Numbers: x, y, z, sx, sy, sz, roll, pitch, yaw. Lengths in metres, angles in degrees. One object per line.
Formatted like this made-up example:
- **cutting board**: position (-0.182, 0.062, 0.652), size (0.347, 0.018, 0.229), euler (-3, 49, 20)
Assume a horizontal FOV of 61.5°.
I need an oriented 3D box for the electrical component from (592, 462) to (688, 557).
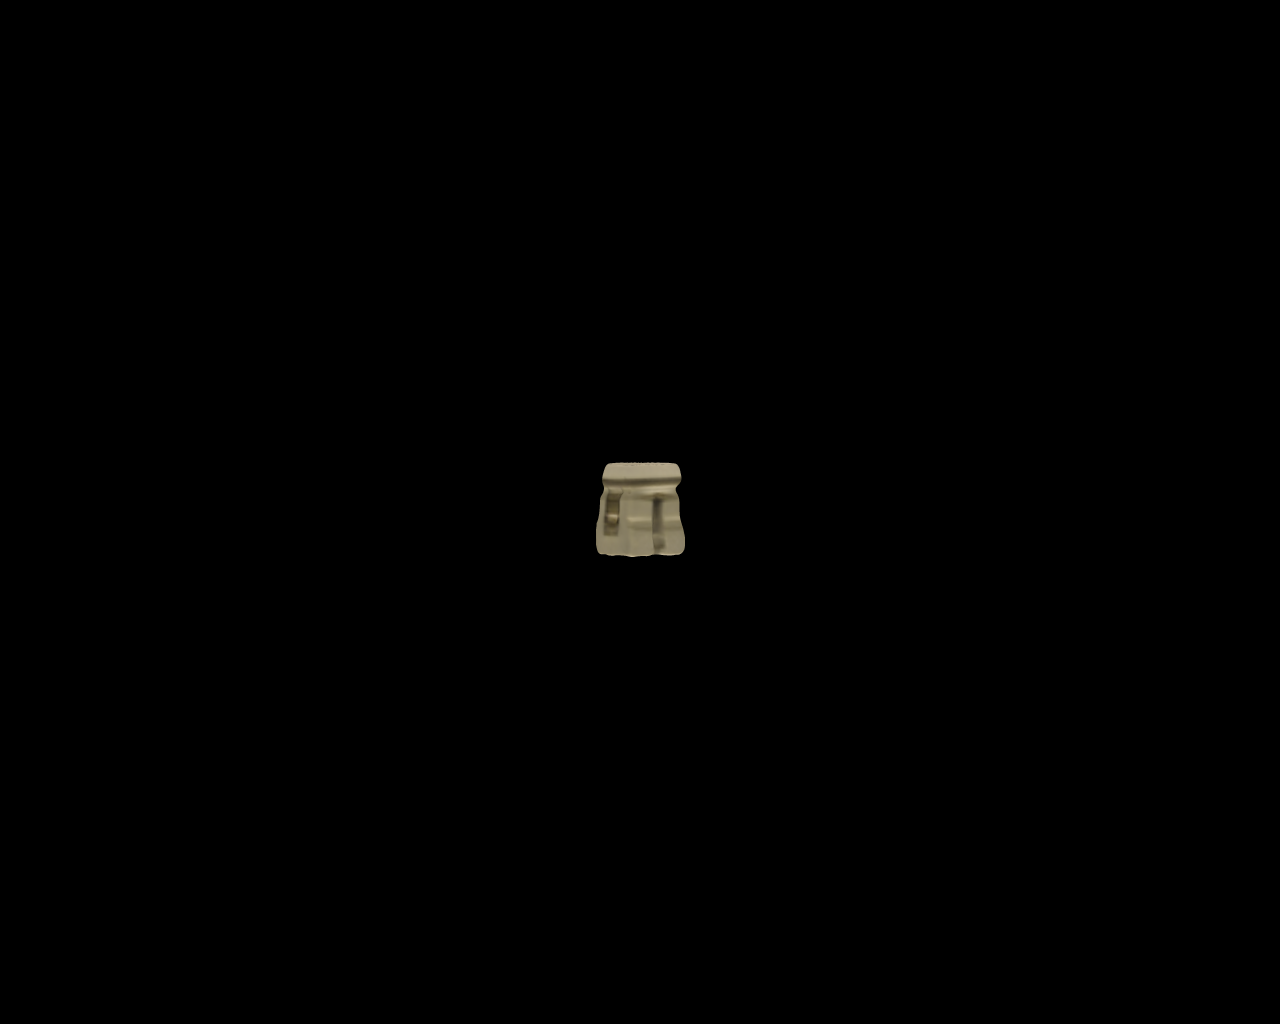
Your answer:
- **electrical component**: position (0.001, -0.003, 0.650), size (0.066, 0.055, 0.048), euler (-2, 3, -40)
